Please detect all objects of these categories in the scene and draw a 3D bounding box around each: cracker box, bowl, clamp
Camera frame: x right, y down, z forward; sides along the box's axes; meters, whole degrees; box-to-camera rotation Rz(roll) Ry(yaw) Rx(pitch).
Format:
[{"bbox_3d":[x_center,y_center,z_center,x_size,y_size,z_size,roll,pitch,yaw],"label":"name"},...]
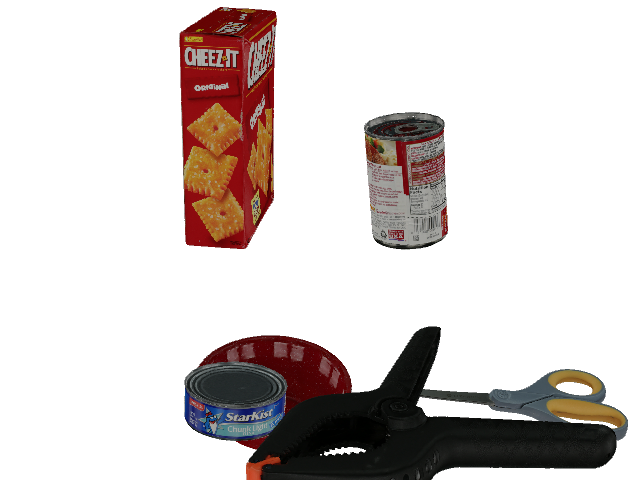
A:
[{"bbox_3d":[-0.089,-0.119,1.092,0.072,0.214,0.164,5,21,7],"label":"cracker box"},{"bbox_3d":[-0.049,0.166,1.096,0.162,0.055,0.162,2,31,-1],"label":"bowl"},{"bbox_3d":[0.043,0.107,0.628,0.209,0.036,0.165,-10,25,-27],"label":"clamp"}]

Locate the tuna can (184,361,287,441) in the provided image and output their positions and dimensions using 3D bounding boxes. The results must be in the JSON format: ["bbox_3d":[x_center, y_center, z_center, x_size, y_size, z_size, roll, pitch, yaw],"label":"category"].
[{"bbox_3d":[-0.071,0.134,0.892,0.086,0.034,0.086,4,17,-1],"label":"tuna can"}]

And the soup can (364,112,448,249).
[{"bbox_3d":[0.075,-0.051,0.917,0.068,0.102,0.068,-5,23,2],"label":"soup can"}]

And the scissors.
[{"bbox_3d":[0.167,0.131,0.935,0.202,0.016,0.096,13,29,10],"label":"scissors"}]
